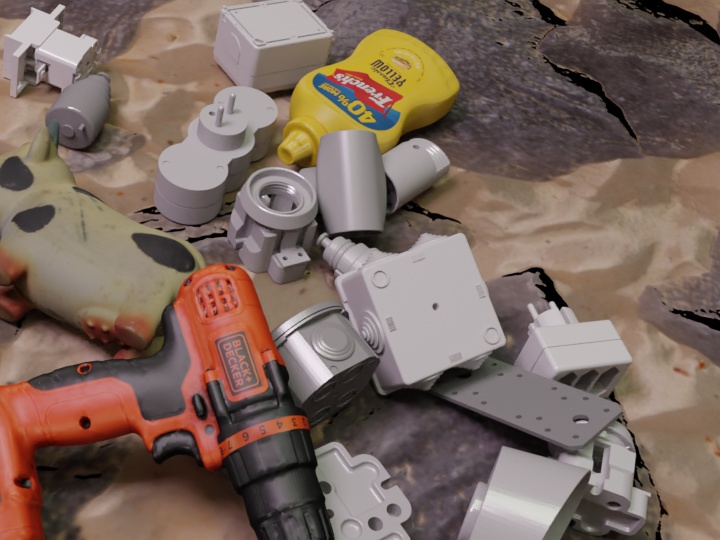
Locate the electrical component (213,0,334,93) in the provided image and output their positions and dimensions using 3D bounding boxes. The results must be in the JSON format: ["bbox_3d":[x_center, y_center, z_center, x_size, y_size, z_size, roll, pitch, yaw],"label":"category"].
[{"bbox_3d":[-0.071,-0.193,0.936,0.096,0.061,0.061,-18,54,-33],"label":"electrical component"}]

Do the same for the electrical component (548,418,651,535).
[{"bbox_3d":[0.150,0.132,0.706,0.078,0.058,0.057,20,48,1],"label":"electrical component"}]

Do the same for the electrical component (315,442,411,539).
[{"bbox_3d":[-0.008,0.150,0.635,0.058,0.057,0.078,-20,57,-32],"label":"electrical component"}]

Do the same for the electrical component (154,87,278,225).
[{"bbox_3d":[-0.107,-0.103,0.829,0.052,0.073,0.138,26,46,6],"label":"electrical component"}]

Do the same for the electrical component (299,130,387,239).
[{"bbox_3d":[-0.023,-0.063,0.830,0.079,0.043,0.077,-7,84,23],"label":"electrical component"}]

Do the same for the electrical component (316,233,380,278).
[{"bbox_3d":[0.000,0.000,0.791,0.078,0.040,0.040,39,48,18],"label":"electrical component"}]

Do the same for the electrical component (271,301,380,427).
[{"bbox_3d":[-0.031,0.062,0.696,0.080,0.080,0.051,-25,65,-35],"label":"electrical component"}]

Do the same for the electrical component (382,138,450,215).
[{"bbox_3d":[0.039,-0.081,0.879,0.043,0.043,0.081,39,48,18],"label":"electrical component"}]

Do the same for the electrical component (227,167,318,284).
[{"bbox_3d":[-0.063,-0.038,0.795,0.058,0.057,0.078,-15,54,-30],"label":"electrical component"}]

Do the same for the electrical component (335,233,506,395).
[{"bbox_3d":[0.043,0.029,0.740,0.100,0.048,0.099,-20,87,-23],"label":"electrical component"}]

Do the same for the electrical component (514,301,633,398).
[{"bbox_3d":[0.147,0.053,0.785,0.066,0.047,0.076,-4,50,-22],"label":"electrical component"}]

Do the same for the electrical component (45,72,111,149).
[{"bbox_3d":[-0.215,-0.129,0.841,0.040,0.040,0.078,18,44,-2],"label":"electrical component"}]

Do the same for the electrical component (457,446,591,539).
[{"bbox_3d":[0.094,0.155,0.638,0.064,0.099,0.099,20,45,9],"label":"electrical component"}]

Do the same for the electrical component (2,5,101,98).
[{"bbox_3d":[-0.249,-0.173,0.871,0.064,0.042,0.081,22,46,0],"label":"electrical component"}]
